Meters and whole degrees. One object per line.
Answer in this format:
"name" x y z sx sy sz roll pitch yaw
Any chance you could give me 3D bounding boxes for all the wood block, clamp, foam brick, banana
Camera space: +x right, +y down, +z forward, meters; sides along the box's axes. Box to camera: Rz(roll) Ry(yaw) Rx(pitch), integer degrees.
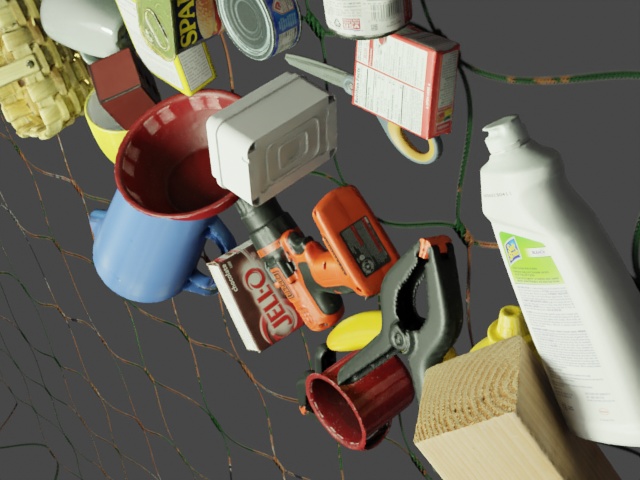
"wood block" 0.172 0.188 0.860 0.091 0.090 0.206 -25 115 28
"clamp" 0.078 0.089 0.979 0.165 0.036 0.210 28 120 47
"foam brick" -0.210 -0.164 1.167 0.078 0.051 0.053 54 -166 -70
"clamp" 0.009 0.174 1.239 0.120 0.039 0.172 62 152 -5
"banana" 0.074 0.103 1.043 0.037 0.069 0.198 21 -179 -39

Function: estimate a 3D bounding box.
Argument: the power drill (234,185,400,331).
"power drill" -0.007 0.001 1.074 0.184 0.057 0.188 57 155 -5

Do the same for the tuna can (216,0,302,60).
"tuna can" -0.056 -0.207 0.963 0.086 0.033 0.086 39 147 31

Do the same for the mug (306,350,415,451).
"mug" 0.048 0.170 1.127 0.093 0.081 0.117 19 134 50

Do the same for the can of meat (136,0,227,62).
"can of meat" -0.122 -0.229 0.992 0.057 0.083 0.102 39 147 31

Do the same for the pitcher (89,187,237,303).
"pitcher" -0.175 -0.026 1.254 0.243 0.149 0.145 126 133 -57

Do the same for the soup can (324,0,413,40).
"soup can" 0.032 -0.208 0.785 0.069 0.068 0.102 32 143 40

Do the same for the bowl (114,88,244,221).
"bowl" -0.126 -0.076 1.096 0.162 0.162 0.055 38 165 32

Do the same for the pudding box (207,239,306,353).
"pudding box" -0.060 0.054 1.175 0.039 0.089 0.113 -6 112 61

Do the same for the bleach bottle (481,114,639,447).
"bleach bottle" 0.185 0.026 0.785 0.103 0.068 0.251 -7 110 59

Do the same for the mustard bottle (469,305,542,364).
"mustard bottle" 0.169 0.136 0.919 0.096 0.058 0.191 15 132 32

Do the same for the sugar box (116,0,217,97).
"sugar box" -0.166 -0.237 1.071 0.093 0.048 0.176 35 153 34

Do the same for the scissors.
"scissors" 0.040 -0.116 0.919 0.202 0.016 0.096 13 126 53

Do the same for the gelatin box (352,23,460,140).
"gelatin box" 0.065 -0.128 0.827 0.089 0.030 0.073 33 133 40
